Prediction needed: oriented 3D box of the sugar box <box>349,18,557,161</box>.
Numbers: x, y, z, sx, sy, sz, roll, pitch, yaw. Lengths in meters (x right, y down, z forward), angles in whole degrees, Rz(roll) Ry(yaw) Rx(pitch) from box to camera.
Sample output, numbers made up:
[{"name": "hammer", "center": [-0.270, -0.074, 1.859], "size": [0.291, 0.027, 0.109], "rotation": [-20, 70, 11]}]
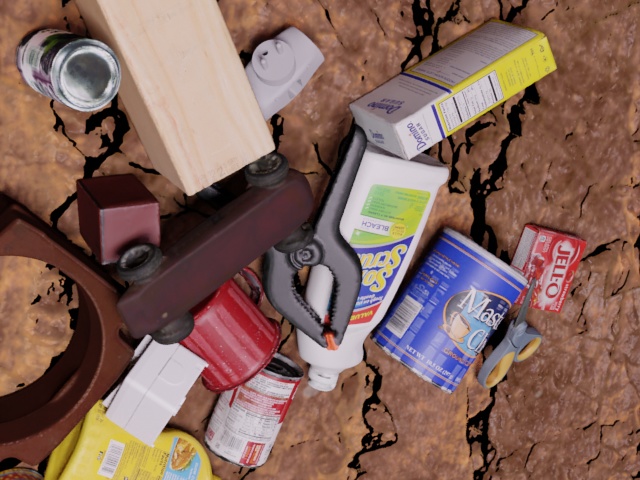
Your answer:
[{"name": "sugar box", "center": [0.125, -0.144, 1.009], "size": [0.176, 0.093, 0.048], "rotation": [-34, 120, -11]}]

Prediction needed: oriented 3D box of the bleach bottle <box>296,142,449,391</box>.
[{"name": "bleach bottle", "center": [0.041, 0.033, 1.054], "size": [0.102, 0.068, 0.251], "rotation": [9, 107, -23]}]

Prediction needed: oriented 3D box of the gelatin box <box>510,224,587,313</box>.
[{"name": "gelatin box", "center": [0.247, 0.032, 1.179], "size": [0.073, 0.030, 0.089], "rotation": [12, 104, -31]}]

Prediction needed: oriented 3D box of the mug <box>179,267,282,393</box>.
[{"name": "mug", "center": [-0.090, 0.072, 0.994], "size": [0.081, 0.093, 0.117], "rotation": [52, 51, -27]}]

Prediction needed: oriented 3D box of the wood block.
[{"name": "wood block", "center": [-0.125, -0.154, 0.877], "size": [0.090, 0.091, 0.206], "rotation": [-30, 120, -15]}]

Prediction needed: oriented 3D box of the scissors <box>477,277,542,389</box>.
[{"name": "scissors", "center": [0.223, 0.091, 1.150], "size": [0.096, 0.016, 0.202], "rotation": [-23, 148, -34]}]

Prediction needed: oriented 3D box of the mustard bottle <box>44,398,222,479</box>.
[{"name": "mustard bottle", "center": [-0.162, 0.224, 1.024], "size": [0.191, 0.058, 0.096], "rotation": [30, 72, -34]}]

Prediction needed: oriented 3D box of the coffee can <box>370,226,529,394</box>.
[{"name": "coffee can", "center": [0.132, 0.071, 1.092], "size": [0.102, 0.103, 0.140], "rotation": [33, 93, -33]}]

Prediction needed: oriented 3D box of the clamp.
[{"name": "clamp", "center": [-0.006, 0.001, 0.988], "size": [0.164, 0.036, 0.210], "rotation": [-22, 107, 5]}]

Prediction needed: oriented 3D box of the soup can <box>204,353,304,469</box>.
[{"name": "soup can", "center": [-0.066, 0.163, 1.047], "size": [0.068, 0.069, 0.102], "rotation": [17, 102, -32]}]

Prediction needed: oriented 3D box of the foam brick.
[{"name": "foam brick", "center": [-0.173, -0.019, 0.914], "size": [0.051, 0.078, 0.053], "rotation": [-9, 116, -25]}]
